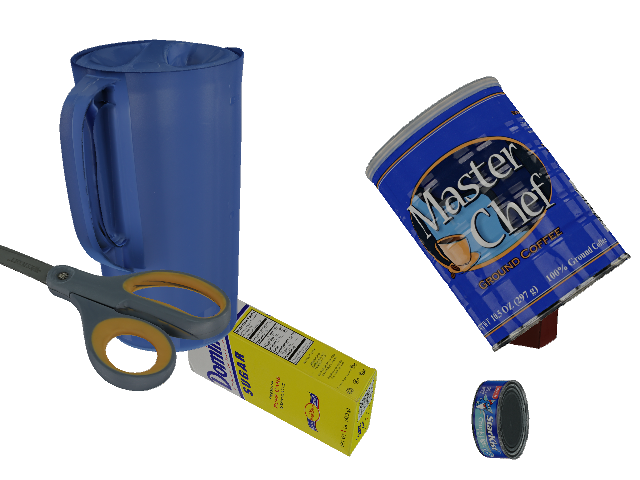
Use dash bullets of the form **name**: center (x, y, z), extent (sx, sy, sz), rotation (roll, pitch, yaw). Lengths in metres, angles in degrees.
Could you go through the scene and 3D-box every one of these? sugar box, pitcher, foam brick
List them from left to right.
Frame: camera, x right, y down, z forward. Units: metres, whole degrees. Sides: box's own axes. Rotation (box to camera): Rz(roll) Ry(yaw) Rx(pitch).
- **pitcher**: center (-0.131, -0.034, 0.857), extent (0.149, 0.243, 0.145), rotation (-6, 21, -15)
- **sugar box**: center (-0.038, 0.117, 0.959), extent (0.176, 0.093, 0.048), rotation (23, 50, 16)
- **foam brick**: center (0.190, 0.055, 0.990), extent (0.053, 0.078, 0.051), rotation (9, 14, 29)

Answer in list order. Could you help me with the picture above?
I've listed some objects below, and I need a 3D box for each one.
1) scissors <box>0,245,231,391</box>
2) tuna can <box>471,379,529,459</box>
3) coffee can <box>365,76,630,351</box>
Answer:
- **scissors**: center (-0.154, 0.040, 0.640), extent (0.202, 0.016, 0.096), rotation (8, 44, 11)
- **tuna can**: center (0.197, 0.195, 1.167), extent (0.034, 0.086, 0.086), rotation (-4, -2, 32)
- **coffee can**: center (0.109, -0.016, 0.670), extent (0.102, 0.140, 0.103), rotation (-34, -10, -7)
